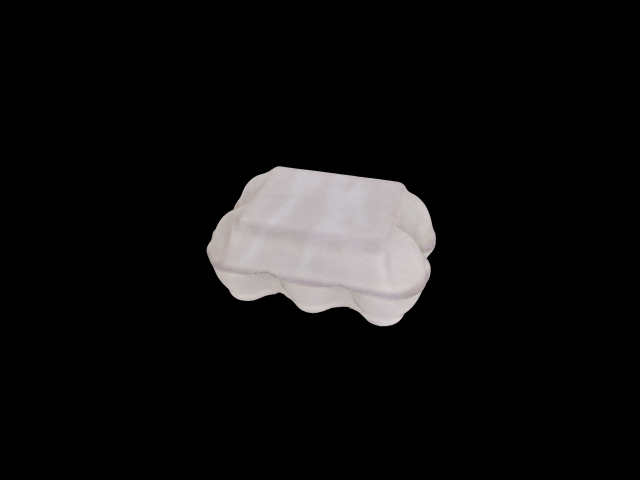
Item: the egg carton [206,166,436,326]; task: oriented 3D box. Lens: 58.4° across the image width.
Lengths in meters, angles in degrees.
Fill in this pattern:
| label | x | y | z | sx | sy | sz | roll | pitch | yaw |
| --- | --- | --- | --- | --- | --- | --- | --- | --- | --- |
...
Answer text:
| label | x | y | z | sx | sy | sz | roll | pitch | yaw |
| --- | --- | --- | --- | --- | --- | --- | --- | --- | --- |
| egg carton | 0.004 | 0.001 | 0.400 | 0.150 | 0.069 | 0.107 | 8 | 36 | 11 |
